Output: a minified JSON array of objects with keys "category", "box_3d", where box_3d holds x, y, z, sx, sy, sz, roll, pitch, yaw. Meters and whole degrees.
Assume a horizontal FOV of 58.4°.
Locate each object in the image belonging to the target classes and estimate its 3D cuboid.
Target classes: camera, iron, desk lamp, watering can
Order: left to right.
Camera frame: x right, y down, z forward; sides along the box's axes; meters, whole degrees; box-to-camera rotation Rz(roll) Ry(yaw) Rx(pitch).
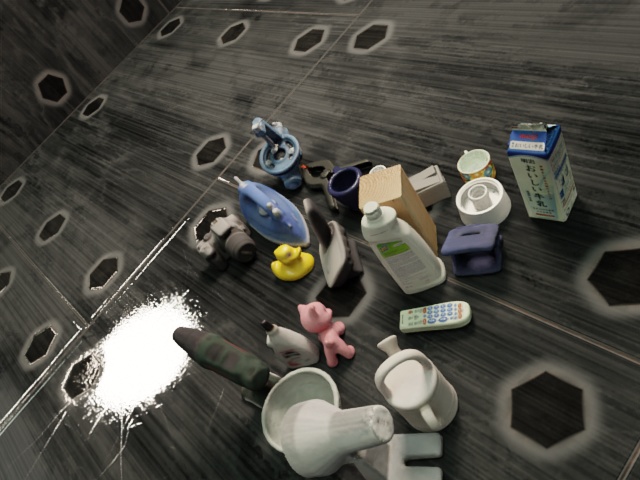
[{"category":"camera","box_3d":[-0.238,0.011,1.489,0.143,0.101,0.136,-46,43,-7]},{"category":"iron","box_3d":[-0.128,-0.079,1.458,0.119,0.142,0.257,-47,43,-8]},{"category":"desk lamp","box_3d":[0.070,0.330,0.928,0.202,0.214,0.118,-14,49,25]},{"category":"watering can","box_3d":[0.149,0.239,0.964,0.101,0.195,0.172,-49,44,-10]}]

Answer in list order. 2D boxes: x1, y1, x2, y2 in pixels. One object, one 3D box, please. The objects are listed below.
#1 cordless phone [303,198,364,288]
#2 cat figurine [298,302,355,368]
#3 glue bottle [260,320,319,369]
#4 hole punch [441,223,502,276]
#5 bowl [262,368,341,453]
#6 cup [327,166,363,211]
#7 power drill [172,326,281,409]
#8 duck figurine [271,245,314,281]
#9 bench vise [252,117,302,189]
[{"category":"cordless phone","box_3d":[0.012,0.005,1.261,0.094,0.186,0.147,-30,44,10]},{"category":"cat figurine","box_3d":[0.004,0.180,1.169,0.067,0.118,0.127,-34,43,6]},{"category":"glue bottle","box_3d":[-0.071,0.206,1.158,0.078,0.174,0.037,-21,46,19]},{"category":"hole punch","box_3d":[0.299,0.008,1.131,0.108,0.091,0.101,-9,51,29]},{"category":"bowl","box_3d":[-0.023,0.334,1.091,0.167,0.075,0.167,-19,47,21]},{"category":"cup","box_3d":[0.072,-0.123,1.393,0.091,0.095,0.117,-35,43,4]},{"category":"power drill","box_3d":[-0.172,0.260,1.156,0.228,0.209,0.076,12,63,40]},{"category":"duck figurine","box_3d":[-0.077,0.046,1.360,0.104,0.086,0.077,-17,47,23]},{"category":"bench vise","box_3d":[-0.131,-0.262,1.556,0.121,0.220,0.207,-37,43,3]}]
